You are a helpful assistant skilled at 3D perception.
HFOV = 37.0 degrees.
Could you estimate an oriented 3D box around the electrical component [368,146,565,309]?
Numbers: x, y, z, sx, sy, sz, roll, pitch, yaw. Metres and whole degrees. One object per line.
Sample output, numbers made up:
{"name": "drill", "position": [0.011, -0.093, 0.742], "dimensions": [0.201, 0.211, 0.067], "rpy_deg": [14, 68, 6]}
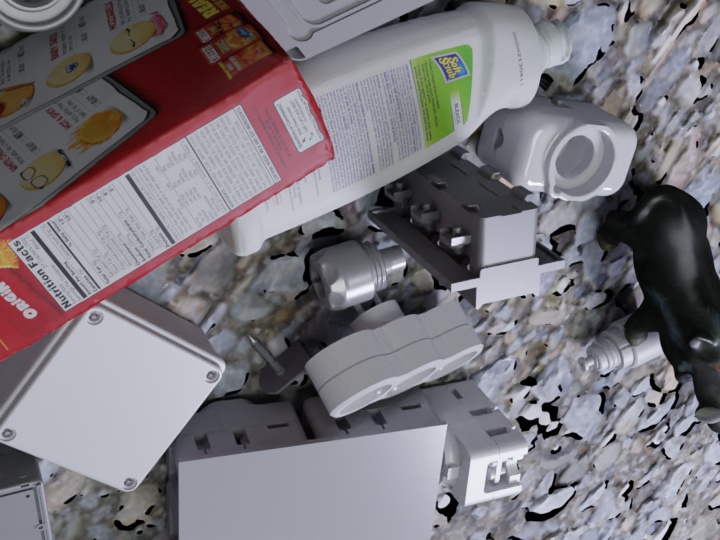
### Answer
{"name": "electrical component", "position": [0.066, -0.032, 0.691], "dimensions": [0.079, 0.121, 0.063], "rpy_deg": [-11, 118, -21]}

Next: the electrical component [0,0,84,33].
{"name": "electrical component", "position": [-0.171, -0.154, 0.547], "dimensions": [0.078, 0.057, 0.058], "rpy_deg": [5, 114, -28]}

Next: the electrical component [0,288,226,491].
{"name": "electrical component", "position": [-0.161, 0.069, 0.675], "dimensions": [0.109, 0.056, 0.108], "rpy_deg": [33, 99, -35]}

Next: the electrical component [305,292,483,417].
{"name": "electrical component", "position": [0.018, 0.045, 0.745], "dimensions": [0.138, 0.073, 0.052], "rpy_deg": [-15, 160, -42]}

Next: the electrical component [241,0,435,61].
{"name": "electrical component", "position": [-0.010, -0.175, 0.584], "dimensions": [0.113, 0.057, 0.078], "rpy_deg": [-19, 132, 28]}

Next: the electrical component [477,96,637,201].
{"name": "electrical component", "position": [0.138, -0.084, 0.737], "dimensions": [0.095, 0.059, 0.053], "rpy_deg": [1, 116, -27]}

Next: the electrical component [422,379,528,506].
{"name": "electrical component", "position": [0.076, 0.128, 0.804], "dimensions": [0.056, 0.089, 0.050], "rpy_deg": [-8, 120, -22]}

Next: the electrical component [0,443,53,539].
{"name": "electrical component", "position": [-0.234, 0.155, 0.687], "dimensions": [0.062, 0.061, 0.096], "rpy_deg": [-12, 128, -20]}

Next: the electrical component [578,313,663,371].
{"name": "electrical component", "position": [0.211, 0.060, 0.864], "dimensions": [0.078, 0.040, 0.040], "rpy_deg": [-23, 124, -13]}

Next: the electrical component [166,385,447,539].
{"name": "electrical component", "position": [-0.041, 0.146, 0.764], "dimensions": [0.186, 0.060, 0.105], "rpy_deg": [-5, 120, -18]}

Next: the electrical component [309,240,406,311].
{"name": "electrical component", "position": [0.000, 0.000, 0.725], "dimensions": [0.062, 0.043, 0.043], "rpy_deg": [-18, 123, -18]}
